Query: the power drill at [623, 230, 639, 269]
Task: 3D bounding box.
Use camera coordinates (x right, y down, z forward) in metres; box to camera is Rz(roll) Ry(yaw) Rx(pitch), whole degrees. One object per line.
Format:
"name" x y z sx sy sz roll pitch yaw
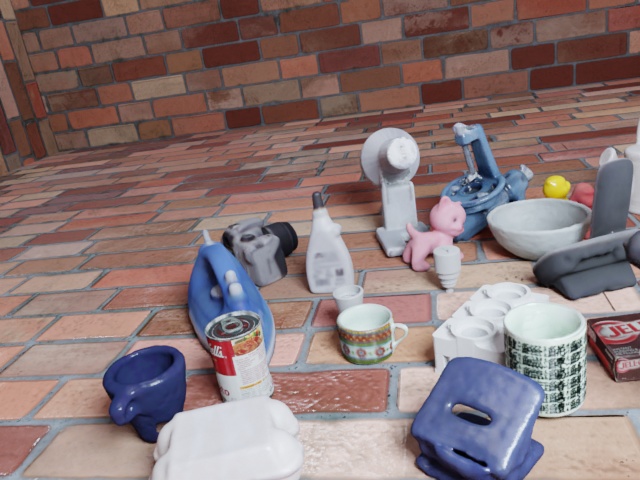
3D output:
"power drill" 0.376 0.097 0.479 0.228 0.209 0.076 6 26 36

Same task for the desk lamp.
"desk lamp" 0.152 -0.103 1.101 0.118 0.214 0.203 -10 20 -2

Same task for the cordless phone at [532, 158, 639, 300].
"cordless phone" 0.384 -0.020 0.821 0.148 0.185 0.094 -14 21 -13

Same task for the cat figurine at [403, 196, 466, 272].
"cat figurine" 0.204 -0.020 0.996 0.128 0.118 0.067 -16 21 -17

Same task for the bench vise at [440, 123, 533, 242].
"bench vise" 0.306 -0.124 1.081 0.121 0.220 0.208 12 29 44

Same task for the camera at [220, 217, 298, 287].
"camera" -0.104 0.007 1.081 0.137 0.101 0.142 -22 24 -31

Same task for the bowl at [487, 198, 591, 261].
"bowl" 0.368 -0.011 0.962 0.167 0.075 0.167 -8 20 3

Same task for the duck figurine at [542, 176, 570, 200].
"duck figurine" 0.445 -0.079 1.093 0.105 0.086 0.077 -23 25 -33

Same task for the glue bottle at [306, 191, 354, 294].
"glue bottle" 0.009 0.003 0.938 0.078 0.173 0.037 -5 21 11

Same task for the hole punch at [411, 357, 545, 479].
"hole punch" 0.149 0.175 0.538 0.108 0.091 0.101 11 29 43

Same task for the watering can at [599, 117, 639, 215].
"watering can" 0.608 -0.149 1.053 0.173 0.194 0.100 -17 22 -19

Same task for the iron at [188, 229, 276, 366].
"iron" -0.133 0.079 0.844 0.119 0.141 0.257 -16 22 -18

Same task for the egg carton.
"egg carton" -0.091 0.214 0.571 0.150 0.069 0.107 -12 21 -6

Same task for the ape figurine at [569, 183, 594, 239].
"ape figurine" 0.465 -0.056 1.015 0.078 0.092 0.076 -16 21 -17

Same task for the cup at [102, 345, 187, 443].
"cup" -0.194 0.188 0.647 0.091 0.095 0.118 -5 21 11
